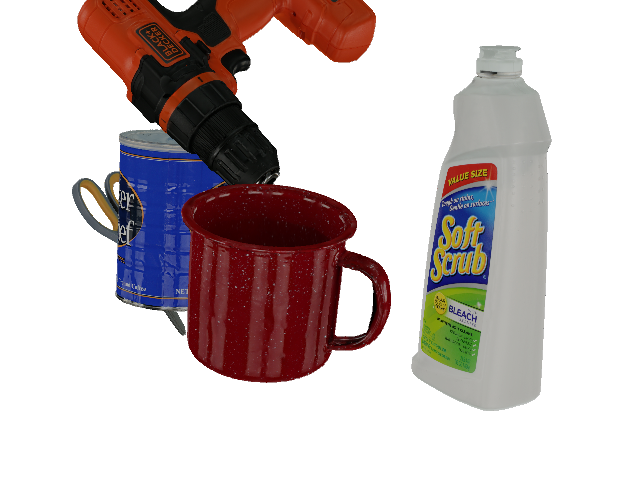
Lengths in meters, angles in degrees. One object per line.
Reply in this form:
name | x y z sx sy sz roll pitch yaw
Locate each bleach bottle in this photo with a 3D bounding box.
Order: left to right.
bleach bottle | 0.117 -0.012 0.762 0.067 0.251 0.103 -9 18 -30

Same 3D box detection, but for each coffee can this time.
coffee can | -0.123 -0.020 0.919 0.103 0.140 0.103 4 12 -1

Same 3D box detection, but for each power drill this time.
power drill | -0.049 -0.132 0.754 0.187 0.184 0.057 -34 -16 -36

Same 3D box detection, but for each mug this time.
mug | -0.019 0.025 0.573 0.117 0.081 0.093 12 24 15

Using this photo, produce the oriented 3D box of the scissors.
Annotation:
scissors | -0.197 0.004 1.186 0.016 0.201 0.096 -27 20 35
